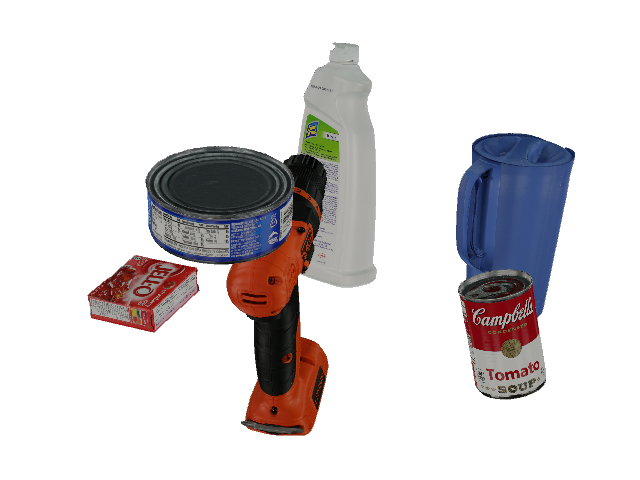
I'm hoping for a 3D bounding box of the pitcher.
[{"bbox_3d":[0.250,-0.012,1.428,0.149,0.243,0.145,4,24,4],"label":"pitcher"}]

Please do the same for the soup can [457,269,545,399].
[{"bbox_3d":[0.168,0.086,0.984,0.068,0.102,0.068,-11,18,4],"label":"soup can"}]

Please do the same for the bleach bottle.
[{"bbox_3d":[0.021,-0.083,1.144,0.103,0.251,0.067,17,19,38],"label":"bleach bottle"}]

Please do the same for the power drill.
[{"bbox_3d":[-0.027,0.045,0.844,0.057,0.188,0.184,4,35,13],"label":"power drill"}]

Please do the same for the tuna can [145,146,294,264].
[{"bbox_3d":[-0.058,-0.021,0.623,0.086,0.034,0.086,2,31,-1],"label":"tuna can"}]

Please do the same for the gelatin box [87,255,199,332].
[{"bbox_3d":[-0.172,0.050,1.044,0.073,0.030,0.089,11,31,22],"label":"gelatin box"}]
